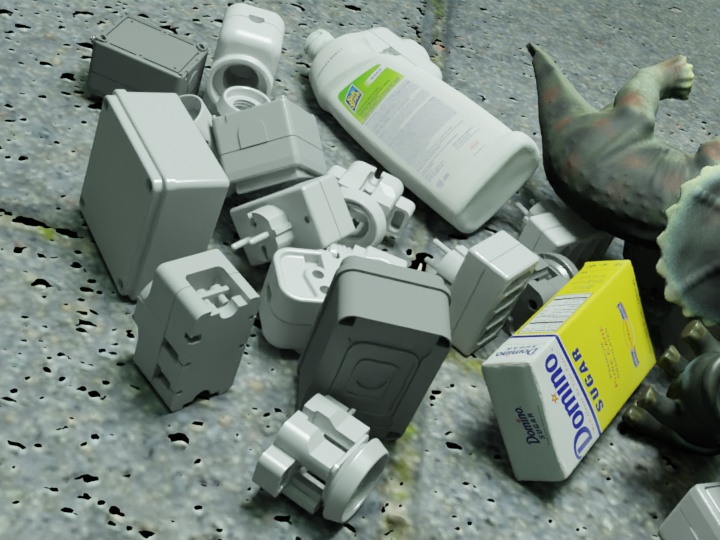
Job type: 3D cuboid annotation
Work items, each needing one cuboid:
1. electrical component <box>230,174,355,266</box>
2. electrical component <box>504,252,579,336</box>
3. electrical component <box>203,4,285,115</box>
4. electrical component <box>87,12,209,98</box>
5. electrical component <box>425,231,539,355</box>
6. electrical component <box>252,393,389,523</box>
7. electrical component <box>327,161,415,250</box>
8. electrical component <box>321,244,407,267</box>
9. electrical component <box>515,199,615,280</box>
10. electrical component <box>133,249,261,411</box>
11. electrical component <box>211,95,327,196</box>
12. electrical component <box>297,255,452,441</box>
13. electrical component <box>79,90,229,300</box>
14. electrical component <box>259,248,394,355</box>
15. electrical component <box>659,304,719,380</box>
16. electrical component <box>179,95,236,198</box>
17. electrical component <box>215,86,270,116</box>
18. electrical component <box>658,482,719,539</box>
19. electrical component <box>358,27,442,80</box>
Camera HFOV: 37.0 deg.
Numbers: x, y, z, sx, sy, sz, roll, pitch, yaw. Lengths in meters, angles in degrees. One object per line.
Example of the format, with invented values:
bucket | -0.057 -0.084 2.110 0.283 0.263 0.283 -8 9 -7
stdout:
electrical component | -0.062 -0.030 0.789 0.076 0.083 0.047 -30 103 -46
electrical component | 0.141 0.019 0.859 0.057 0.058 0.078 -21 55 -38
electrical component | -0.102 -0.173 0.935 0.054 0.095 0.059 14 39 -10
electrical component | -0.188 -0.171 0.918 0.096 0.061 0.061 23 38 1
electrical component | 0.081 0.006 0.822 0.076 0.083 0.047 40 41 21
electrical component | -0.020 0.118 0.663 0.057 0.058 0.078 32 39 16
electrical component | -0.001 -0.048 0.868 0.078 0.058 0.057 26 35 5
electrical component | 0.000 0.000 0.825 0.078 0.040 0.040 22 38 0
electrical component | 0.168 -0.036 0.944 0.083 0.047 0.075 -14 51 -37
electrical component | -0.108 0.036 0.690 0.050 0.089 0.055 -18 53 -40
electrical component | -0.066 -0.090 0.839 0.096 0.062 0.061 12 65 -76
electrical component | 0.008 0.052 0.709 0.078 0.113 0.057 13 42 -12
electrical component | -0.148 -0.054 0.762 0.056 0.108 0.108 -5 46 -34
electrical component | -0.022 0.026 0.768 0.095 0.059 0.053 5 42 -21
electrical component | 0.287 0.049 0.877 0.047 0.076 0.065 15 39 -9
electrical component | -0.142 -0.090 0.842 0.079 0.077 0.043 -14 48 14
electrical component | -0.101 -0.120 0.905 0.066 0.055 0.048 30 39 10
electrical component | 0.265 0.178 0.727 0.096 0.061 0.061 0 43 -26
electrical component | 0.031 -0.194 1.058 0.095 0.053 0.059 42 42 23
